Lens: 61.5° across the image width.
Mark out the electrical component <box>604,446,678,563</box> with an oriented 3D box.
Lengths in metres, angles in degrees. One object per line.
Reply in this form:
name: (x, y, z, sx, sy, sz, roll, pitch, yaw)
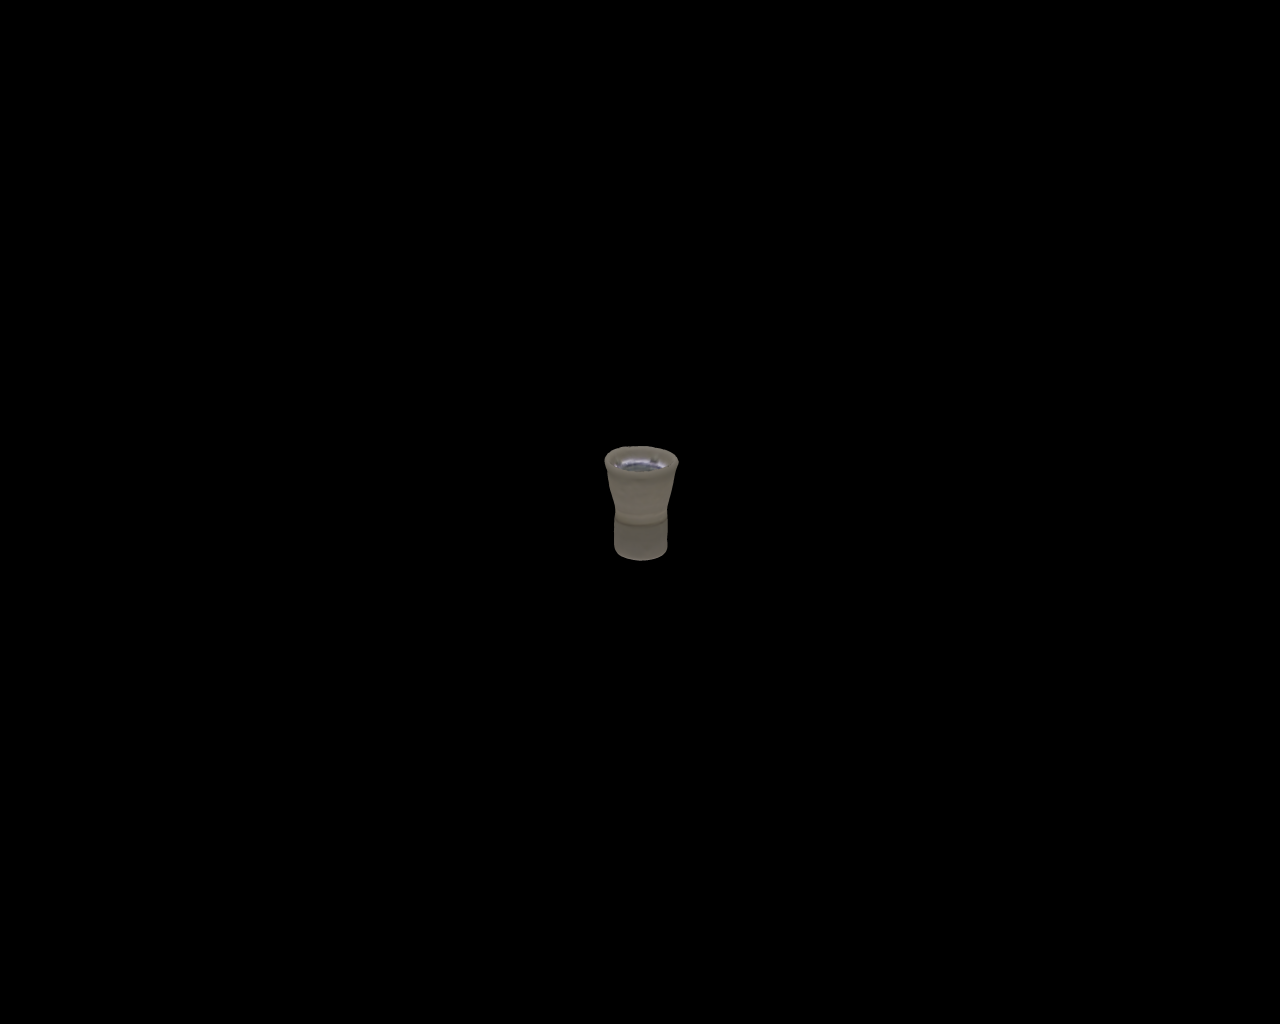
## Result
electrical component: (0.001, -0.003, 0.650, 0.044, 0.065, 0.044, 0, 22, 0)
